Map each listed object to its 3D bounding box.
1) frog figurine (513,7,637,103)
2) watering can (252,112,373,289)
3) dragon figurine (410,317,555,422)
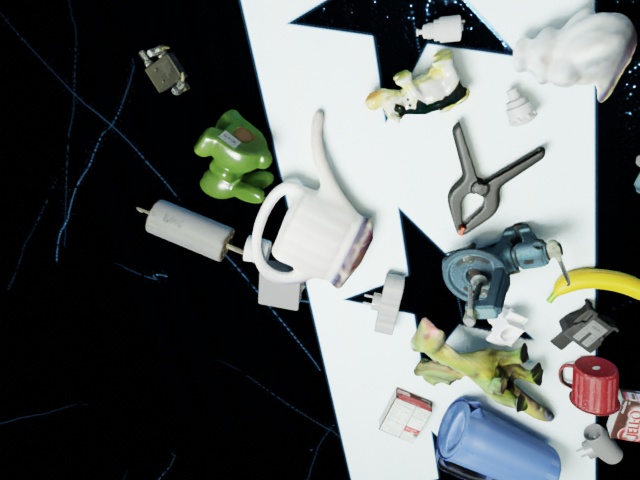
[{"bbox_3d":[0.389,-0.297,0.794,0.160,0.122,0.138,24,84,11],"label":"frog figurine"},{"bbox_3d":[0.003,-0.050,0.994,0.224,0.105,0.343,26,107,-1],"label":"watering can"},{"bbox_3d":[0.316,0.283,1.069,0.242,0.124,0.403,-1,142,40],"label":"dragon figurine"}]
